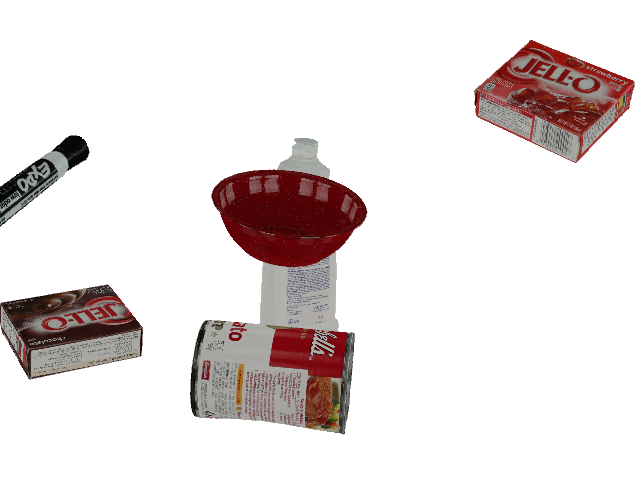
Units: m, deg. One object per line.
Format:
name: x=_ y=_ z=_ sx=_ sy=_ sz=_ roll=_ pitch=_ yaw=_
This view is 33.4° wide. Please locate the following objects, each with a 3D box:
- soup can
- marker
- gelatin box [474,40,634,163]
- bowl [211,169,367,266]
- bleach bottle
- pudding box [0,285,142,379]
soup can: x=-0.031 y=0.091 z=0.717 sx=0.102 sy=0.068 sz=0.068 roll=5 pitch=0 yaw=5
marker: x=-0.179 y=-0.035 z=0.656 sx=0.020 sy=0.020 sz=0.121 roll=0 pitch=29 yaw=24
gelatin box: x=0.167 y=-0.103 z=0.769 sx=0.089 sy=0.030 sz=0.073 roll=31 pitch=57 yaw=29
bowl: x=-0.035 y=-0.018 z=1.111 sx=0.162 sy=0.055 sz=0.162 roll=7 pitch=27 yaw=-4
bleach bottle: x=-0.020 y=-0.003 z=1.326 sx=0.102 sy=0.251 sz=0.068 roll=-8 pitch=22 yaw=-32
pudding box: x=-0.236 y=0.085 z=1.012 sx=0.113 sy=0.039 sz=0.090 roll=-12 pitch=30 yaw=-29
